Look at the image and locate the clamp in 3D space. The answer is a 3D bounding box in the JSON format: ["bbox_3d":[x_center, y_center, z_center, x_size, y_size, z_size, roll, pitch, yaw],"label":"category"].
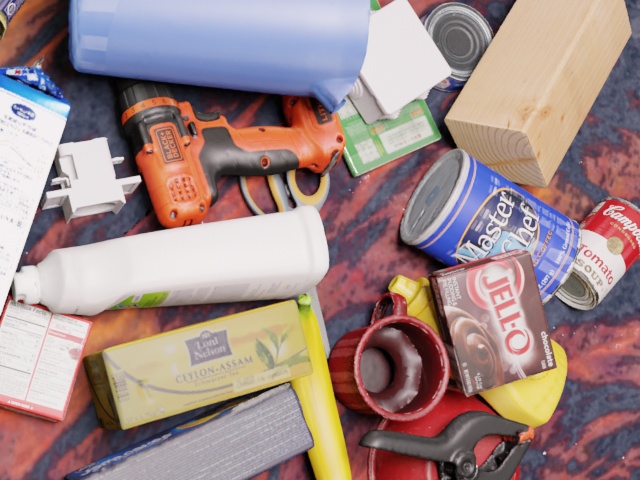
[{"bbox_3d":[0.117,0.209,0.938,0.171,0.039,0.120,-10,97,-25],"label":"clamp"}]

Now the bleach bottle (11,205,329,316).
[{"bbox_3d":[-0.126,0.023,0.888,0.250,0.103,0.068,-6,72,-22],"label":"bleach bottle"}]

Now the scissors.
[{"bbox_3d":[-0.007,0.001,0.998,0.096,0.016,0.202,-30,92,-22],"label":"scissors"}]

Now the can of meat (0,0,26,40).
[{"bbox_3d":[-0.291,-0.235,0.907,0.102,0.058,0.084,33,68,-14],"label":"can of meat"}]

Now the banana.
[{"bbox_3d":[-0.005,0.143,0.947,0.037,0.069,0.198,-12,94,1],"label":"banana"}]

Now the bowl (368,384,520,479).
[{"bbox_3d":[0.128,0.214,0.993,0.161,0.055,0.162,4,80,-21],"label":"bowl"}]

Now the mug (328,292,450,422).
[{"bbox_3d":[0.058,0.105,0.969,0.093,0.082,0.117,8,79,-21],"label":"mug"}]

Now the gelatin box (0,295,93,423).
[{"bbox_3d":[-0.237,0.099,0.883,0.073,0.030,0.089,19,71,-17],"label":"gelatin box"}]

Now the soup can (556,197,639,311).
[{"bbox_3d":[0.281,0.014,1.082,0.102,0.069,0.068,-44,98,-21],"label":"soup can"}]

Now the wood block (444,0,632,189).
[{"bbox_3d":[0.221,-0.164,1.061,0.206,0.091,0.090,-58,141,-20],"label":"wood block"}]

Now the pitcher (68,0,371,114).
[{"bbox_3d":[-0.085,-0.198,0.897,0.242,0.149,0.145,2,117,-11],"label":"pitcher"}]

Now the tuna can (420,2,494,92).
[{"bbox_3d":[0.134,-0.195,1.079,0.086,0.034,0.086,4,78,-21],"label":"tuna can"}]

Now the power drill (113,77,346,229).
[{"bbox_3d":[-0.084,-0.110,0.958,0.187,0.057,0.184,-14,75,-20],"label":"power drill"}]

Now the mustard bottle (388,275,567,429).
[{"bbox_3d":[0.145,0.094,1.016,0.191,0.058,0.096,35,52,-11],"label":"mustard bottle"}]

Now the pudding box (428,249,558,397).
[{"bbox_3d":[0.154,0.072,0.954,0.090,0.039,0.113,-16,99,-9],"label":"pudding box"}]

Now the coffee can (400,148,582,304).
[{"bbox_3d":[0.162,-0.009,1.019,0.140,0.103,0.102,30,71,-15],"label":"coffee can"}]
